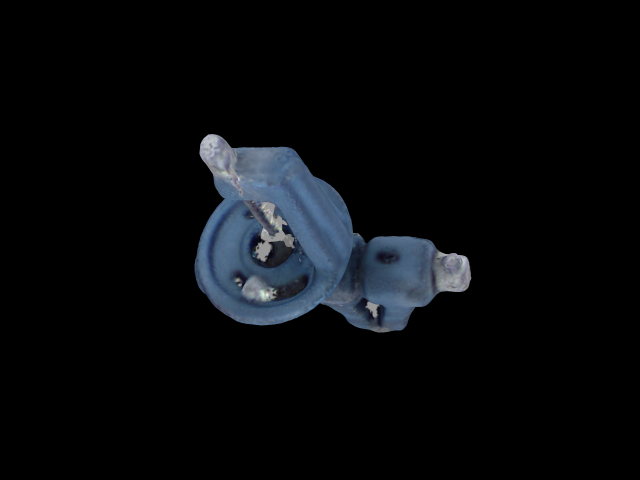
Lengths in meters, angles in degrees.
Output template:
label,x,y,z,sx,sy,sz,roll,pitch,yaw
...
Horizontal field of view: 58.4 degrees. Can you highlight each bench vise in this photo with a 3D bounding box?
label,x,y,z,sx,sy,sz,roll,pitch,yaw
bench vise,0.002,-0.009,0.405,0.207,0.220,0.121,-9,66,-4
